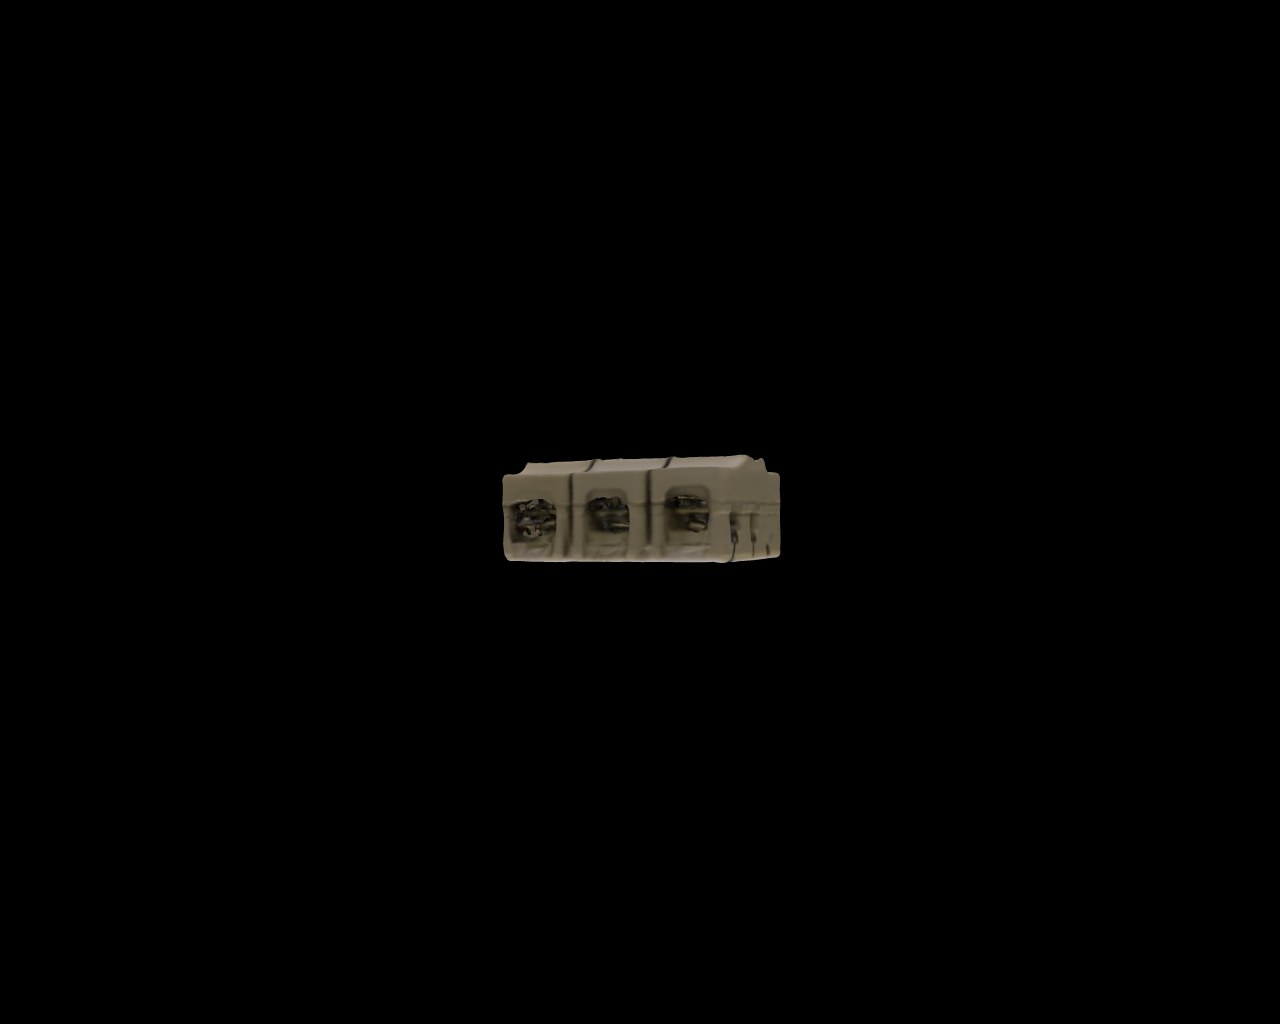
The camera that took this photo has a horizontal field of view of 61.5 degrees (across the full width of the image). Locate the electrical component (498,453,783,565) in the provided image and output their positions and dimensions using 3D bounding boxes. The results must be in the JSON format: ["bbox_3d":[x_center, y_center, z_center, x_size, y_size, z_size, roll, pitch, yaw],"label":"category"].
[{"bbox_3d":[0.001,-0.003,0.650,0.150,0.061,0.089,0,0,28],"label":"electrical component"}]
